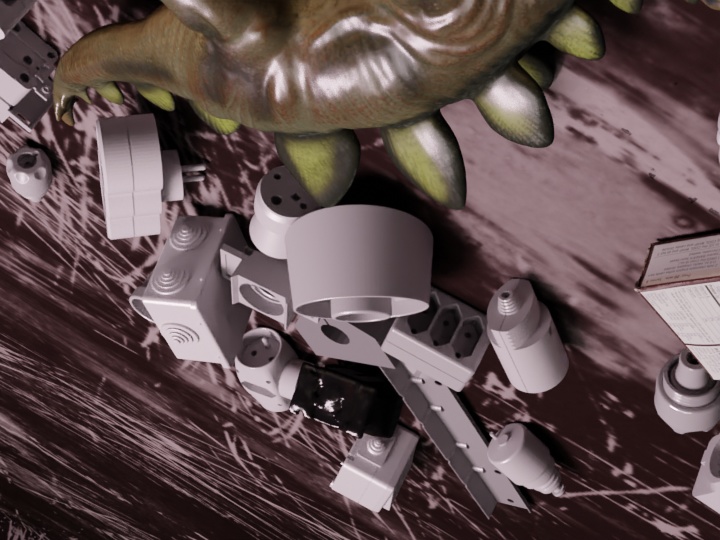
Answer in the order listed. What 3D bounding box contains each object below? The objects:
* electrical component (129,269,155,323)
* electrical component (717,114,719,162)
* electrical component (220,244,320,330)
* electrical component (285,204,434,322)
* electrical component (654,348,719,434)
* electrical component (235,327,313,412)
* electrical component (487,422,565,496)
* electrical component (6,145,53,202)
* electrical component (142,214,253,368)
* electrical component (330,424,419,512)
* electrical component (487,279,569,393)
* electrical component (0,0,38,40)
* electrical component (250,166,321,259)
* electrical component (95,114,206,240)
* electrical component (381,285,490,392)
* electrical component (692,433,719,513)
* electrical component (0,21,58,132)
[{"bbox_3d":[-0.172,0.018,0.936,0.040,0.046,0.040,23,151,13],"label":"electrical component"},{"bbox_3d":[0.186,-0.052,0.490,0.048,0.048,0.062,18,156,21],"label":"electrical component"},{"bbox_3d":[-0.058,0.001,0.782,0.081,0.063,0.042,26,151,8],"label":"electrical component"},{"bbox_3d":[0.000,0.000,0.712,0.099,0.064,0.099,-2,168,0],"label":"electrical component"},{"bbox_3d":[0.207,0.071,0.670,0.043,0.043,0.062,17,148,24],"label":"electrical component"},{"bbox_3d":[-0.066,0.095,0.963,0.079,0.043,0.077,16,149,25],"label":"electrical component"},{"bbox_3d":[0.139,0.158,0.877,0.078,0.040,0.040,42,150,-22],"label":"electrical component"},{"bbox_3d":[-0.272,-0.075,0.891,0.035,0.035,0.061,28,154,4],"label":"electrical component"},{"bbox_3d":[-0.121,0.015,0.829,0.048,0.099,0.099,5,145,17],"label":"electrical component"},{"bbox_3d":[0.018,0.179,1.001,0.061,0.061,0.096,27,152,4],"label":"electrical component"},{"bbox_3d":[0.108,0.041,0.713,0.043,0.043,0.081,9,145,34],"label":"electrical component"},{"bbox_3d":[-0.277,-0.205,0.655,0.089,0.061,0.150,-2,139,45],"label":"electrical component"},{"bbox_3d":[-0.050,-0.039,0.730,0.045,0.045,0.055,28,151,4],"label":"electrical component"},{"bbox_3d":[-0.147,-0.066,0.770,0.074,0.052,0.138,-8,163,-14],"label":"electrical component"},{"bbox_3d":[0.053,0.055,0.783,0.066,0.047,0.076,29,151,4],"label":"electrical component"},{"bbox_3d":[0.266,0.131,0.703,0.056,0.050,0.089,34,152,-8],"label":"electrical component"},{"bbox_3d":[-0.247,-0.142,0.752,0.081,0.042,0.064,41,146,-21],"label":"electrical component"}]
